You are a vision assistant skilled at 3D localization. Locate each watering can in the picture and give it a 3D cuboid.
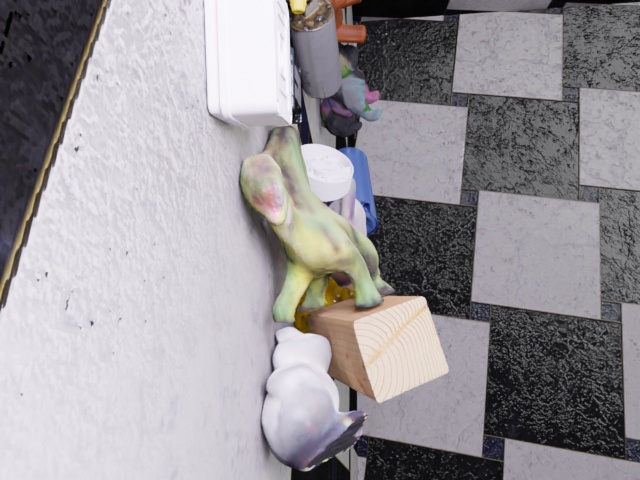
[{"bbox_3d":[0.052,0.014,1.223,0.339,0.104,0.230,96,-1,-50],"label":"watering can"}]

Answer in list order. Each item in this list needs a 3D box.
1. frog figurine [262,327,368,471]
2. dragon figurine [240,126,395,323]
[{"bbox_3d":[-0.026,0.175,0.602,0.162,0.123,0.135,51,-5,31],"label":"frog figurine"},{"bbox_3d":[0.002,-0.033,0.655,0.411,0.122,0.243,-14,88,-75],"label":"dragon figurine"}]
